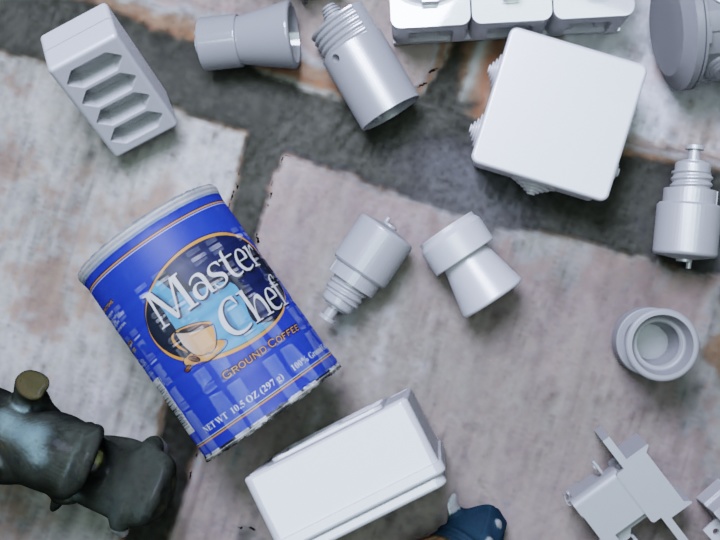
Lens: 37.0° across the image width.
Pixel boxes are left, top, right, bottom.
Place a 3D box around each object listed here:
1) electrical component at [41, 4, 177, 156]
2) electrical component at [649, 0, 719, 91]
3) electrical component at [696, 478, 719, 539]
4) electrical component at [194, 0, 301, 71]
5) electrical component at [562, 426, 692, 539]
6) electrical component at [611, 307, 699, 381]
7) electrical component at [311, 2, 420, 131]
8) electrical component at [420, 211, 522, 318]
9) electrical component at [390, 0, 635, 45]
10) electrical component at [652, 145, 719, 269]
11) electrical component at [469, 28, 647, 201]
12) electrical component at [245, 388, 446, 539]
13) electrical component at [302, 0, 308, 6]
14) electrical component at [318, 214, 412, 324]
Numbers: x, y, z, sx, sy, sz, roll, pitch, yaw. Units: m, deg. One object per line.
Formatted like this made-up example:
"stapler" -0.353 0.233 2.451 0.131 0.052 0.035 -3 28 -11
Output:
"electrical component" -0.165 -0.132 0.695 0.047 0.083 0.075 -27 50 2
"electrical component" 0.215 -0.154 0.668 0.051 0.080 0.080 -8 89 -2
"electrical component" 0.247 0.148 0.675 0.066 0.055 0.048 -42 88 2
"electrical component" -0.075 -0.150 0.702 0.065 0.044 0.044 -5 89 8
"electrical component" 0.169 0.144 0.687 0.064 0.042 0.081 -37 87 4
"electrical component" 0.185 0.046 0.680 0.045 0.055 0.045 0 90 3
"electrical component" 0.000 -0.136 0.697 0.043 0.043 0.081 -30 88 2
"electrical component" 0.071 -0.004 0.691 0.045 0.045 0.055 -34 88 2
"electrical component" 0.093 -0.197 0.683 0.150 0.062 0.089 -3 89 3
"electrical component" 0.210 -0.040 0.686 0.040 0.040 0.078 6 90 3
"electrical component" 0.124 -0.096 0.687 0.100 0.048 0.099 17 90 3
"electrical component" -0.005 0.122 0.663 0.109 0.109 0.056 -27 86 2
"electrical component" -0.041 -0.215 0.700 0.081 0.042 0.063 32 90 2
"electrical component" 0.000 0.000 0.697 0.040 0.040 0.078 35 91 3
